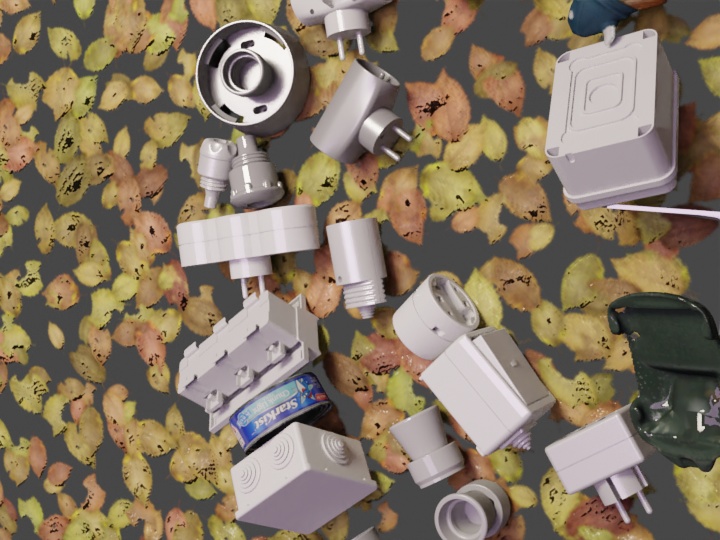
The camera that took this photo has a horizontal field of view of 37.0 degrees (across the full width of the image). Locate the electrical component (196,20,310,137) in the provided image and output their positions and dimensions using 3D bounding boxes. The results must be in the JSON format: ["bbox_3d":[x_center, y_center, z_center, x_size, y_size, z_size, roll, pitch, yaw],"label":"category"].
[{"bbox_3d":[-0.093,-0.167,0.937,0.099,0.064,0.099,0,91,16],"label":"electrical component"}]

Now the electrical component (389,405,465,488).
[{"bbox_3d":[0.055,0.144,0.874,0.045,0.045,0.055,-31,79,27],"label":"electrical component"}]

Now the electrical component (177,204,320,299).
[{"bbox_3d":[-0.097,-0.012,0.943,0.138,0.052,0.073,-7,90,30],"label":"electrical component"}]

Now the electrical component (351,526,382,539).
[{"bbox_3d":[0.001,0.251,0.908,0.055,0.055,0.047,-38,79,26],"label":"electrical component"}]

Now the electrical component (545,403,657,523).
[{"bbox_3d":[0.189,0.149,0.799,0.066,0.047,0.076,-33,78,27],"label":"electrical component"}]

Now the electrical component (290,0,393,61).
[{"bbox_3d":[-0.012,-0.213,0.886,0.077,0.043,0.079,-9,89,29],"label":"electrical component"}]

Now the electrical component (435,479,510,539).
[{"bbox_3d":[0.090,0.193,0.852,0.045,0.055,0.045,2,95,29],"label":"electrical component"}]

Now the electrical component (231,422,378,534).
[{"bbox_3d":[-0.049,0.175,0.905,0.100,0.100,0.048,-39,49,26],"label":"electrical component"}]

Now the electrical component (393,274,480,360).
[{"bbox_3d":[0.060,0.039,0.860,0.047,0.055,0.055,-45,73,28],"label":"electrical component"}]

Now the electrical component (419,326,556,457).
[{"bbox_3d":[0.106,0.095,0.832,0.061,0.062,0.096,-47,72,24],"label":"electrical component"}]

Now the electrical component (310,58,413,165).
[{"bbox_3d":[0.009,-0.120,0.882,0.079,0.043,0.077,40,111,20],"label":"electrical component"}]

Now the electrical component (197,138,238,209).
[{"bbox_3d":[-0.130,-0.086,0.967,0.035,0.035,0.061,20,106,27],"label":"electrical component"}]

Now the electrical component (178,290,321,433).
[{"bbox_3d":[-0.099,0.076,0.938,0.121,0.063,0.078,-38,35,26],"label":"electrical component"}]

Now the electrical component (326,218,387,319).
[{"bbox_3d":[0.000,0.000,0.895,0.043,0.043,0.081,-11,88,29],"label":"electrical component"}]

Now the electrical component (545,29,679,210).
[{"bbox_3d":[0.178,-0.104,0.750,0.078,0.057,0.113,-12,46,29],"label":"electrical component"}]

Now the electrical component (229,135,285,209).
[{"bbox_3d":[-0.094,-0.087,0.942,0.048,0.048,0.062,-18,78,29],"label":"electrical component"}]
